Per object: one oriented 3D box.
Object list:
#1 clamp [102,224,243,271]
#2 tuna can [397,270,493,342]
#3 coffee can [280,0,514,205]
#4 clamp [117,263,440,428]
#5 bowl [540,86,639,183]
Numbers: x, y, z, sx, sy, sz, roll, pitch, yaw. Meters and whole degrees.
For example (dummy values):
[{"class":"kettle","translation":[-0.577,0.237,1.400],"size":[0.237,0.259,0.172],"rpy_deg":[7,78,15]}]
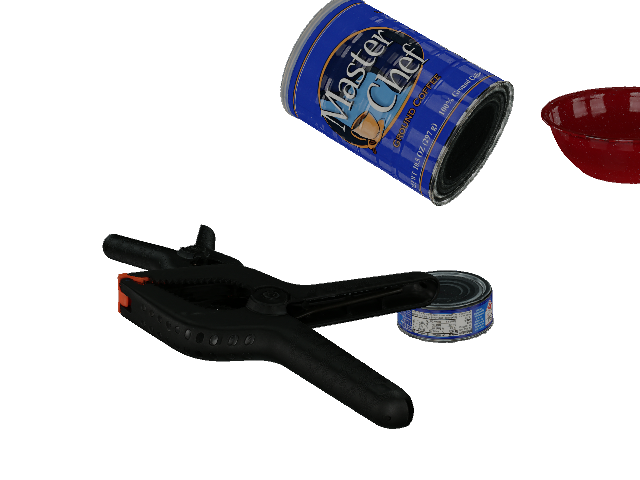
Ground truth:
[{"class":"clamp","translation":[-0.119,0.021,1.035],"size":[0.120,0.039,0.172],"rpy_deg":[-18,32,-38]},{"class":"tuna can","translation":[0.110,0.057,0.945],"size":[0.086,0.034,0.086],"rpy_deg":[-4,21,1]},{"class":"coffee can","translation":[0.056,-0.104,0.789],"size":[0.140,0.103,0.102],"rpy_deg":[34,13,21]},{"class":"clamp","translation":[-0.025,0.047,0.682],"size":[0.210,0.036,0.164],"rpy_deg":[12,26,15]},{"class":"bowl","translation":[0.283,-0.093,0.976],"size":[0.162,0.055,0.162],"rpy_deg":[-4,24,2]}]
